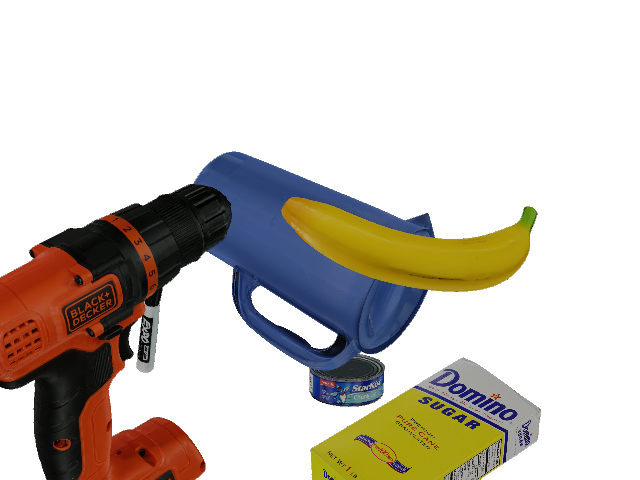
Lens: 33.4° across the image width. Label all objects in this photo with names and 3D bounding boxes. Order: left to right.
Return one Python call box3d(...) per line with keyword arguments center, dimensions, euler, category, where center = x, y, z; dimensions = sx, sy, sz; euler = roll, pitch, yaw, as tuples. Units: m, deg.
box3d(center=(-0.117, 0.073, 0.627), dimensions=(0.057, 0.188, 0.184), euler=(23, 41, 39), category="power drill")
box3d(center=(-0.180, 0.090, 1.125), dimensions=(0.020, 0.121, 0.020), euler=(8, 36, -6), category="marker")
box3d(center=(-0.021, 0.011, 1.058), dimensions=(0.243, 0.145, 0.149), euler=(27, 29, 27), category="pitcher")
box3d(center=(0.029, 0.157, 1.205), dimensions=(0.086, 0.034, 0.086), euler=(1, 14, 0), category="tuna can")
box3d(center=(0.070, 0.005, 0.764), dimensions=(0.197, 0.069, 0.037), euler=(3, -45, -17), category="banana")
box3d(center=(0.088, 0.168, 0.882), dimensions=(0.176, 0.048, 0.093), euler=(-29, 43, -28), category="sugar box")
